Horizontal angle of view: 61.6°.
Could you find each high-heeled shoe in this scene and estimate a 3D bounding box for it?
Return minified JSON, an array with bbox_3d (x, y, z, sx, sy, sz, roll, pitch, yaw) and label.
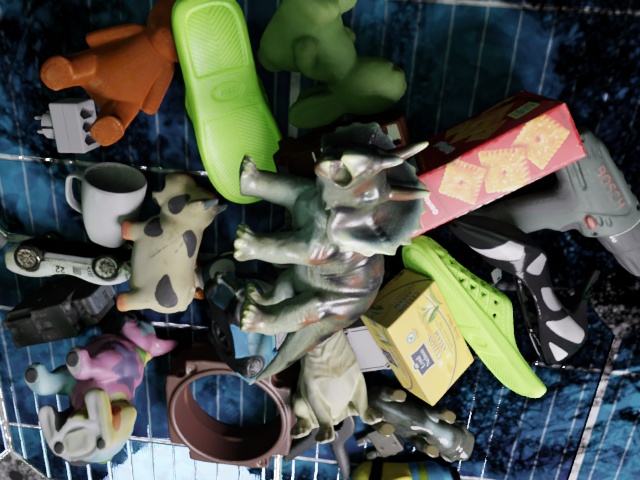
[{"bbox_3d":[0.234,0.065,0.656,0.249,0.086,0.145,21,107,-15],"label":"high-heeled shoe"}]

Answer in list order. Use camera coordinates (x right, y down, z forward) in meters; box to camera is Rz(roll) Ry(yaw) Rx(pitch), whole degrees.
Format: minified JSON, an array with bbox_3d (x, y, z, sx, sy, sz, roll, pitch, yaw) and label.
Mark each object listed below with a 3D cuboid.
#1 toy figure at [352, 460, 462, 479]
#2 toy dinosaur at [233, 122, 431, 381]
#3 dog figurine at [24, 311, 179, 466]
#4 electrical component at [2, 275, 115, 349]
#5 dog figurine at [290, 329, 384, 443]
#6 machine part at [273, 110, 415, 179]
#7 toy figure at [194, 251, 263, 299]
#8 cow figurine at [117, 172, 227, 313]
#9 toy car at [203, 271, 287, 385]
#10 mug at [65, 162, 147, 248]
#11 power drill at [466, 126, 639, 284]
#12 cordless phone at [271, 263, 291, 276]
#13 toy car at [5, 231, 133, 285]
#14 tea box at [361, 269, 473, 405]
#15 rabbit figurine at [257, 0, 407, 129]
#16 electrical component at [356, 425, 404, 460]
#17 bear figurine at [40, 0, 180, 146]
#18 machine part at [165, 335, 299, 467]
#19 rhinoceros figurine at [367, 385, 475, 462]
[{"bbox_3d":[0.143,0.408,0.894,0.180,0.089,0.082,-7,98,-1],"label":"toy figure"},{"bbox_3d":[0.008,0.029,0.583,0.192,0.131,0.404,2,137,-1],"label":"toy dinosaur"},{"bbox_3d":[-0.288,0.200,0.776,0.108,0.219,0.191,-28,81,17],"label":"dog figurine"},{"bbox_3d":[-0.376,0.097,0.797,0.134,0.115,0.058,-14,114,11],"label":"electrical component"},{"bbox_3d":[-0.003,0.174,0.776,0.121,0.172,0.190,-12,82,-32],"label":"dog figurine"},{"bbox_3d":[0.028,-0.108,0.647,0.179,0.179,0.056,-14,109,11],"label":"machine part"},{"bbox_3d":[-0.163,0.053,0.790,0.155,0.064,0.057,-9,136,5],"label":"toy figure"},{"bbox_3d":[-0.199,0.002,0.733,0.127,0.085,0.195,3,83,3],"label":"cow figurine"},{"bbox_3d":[-0.096,0.110,0.751,0.103,0.109,0.161,-23,127,-33],"label":"toy car"},{"bbox_3d":[-0.303,-0.046,0.752,0.110,0.081,0.107,14,122,-5],"label":"mug"},{"bbox_3d":[0.310,-0.015,0.705,0.207,0.086,0.231,-22,109,18],"label":"power drill"},{"bbox_3d":[-0.002,-0.002,0.683,0.147,0.184,0.089,-10,68,8],"label":"cordless phone"},{"bbox_3d":[-0.355,0.029,0.789,0.202,0.073,0.056,7,109,3],"label":"toy car"},{"bbox_3d":[0.137,0.136,0.750,0.098,0.068,0.169,-43,123,-17],"label":"tea box"},{"bbox_3d":[0.015,-0.203,0.633,0.170,0.121,0.159,38,118,-7],"label":"rabbit figurine"},{"bbox_3d":[0.110,0.331,0.895,0.094,0.021,0.063,-29,107,15],"label":"electrical component"},{"bbox_3d":[-0.208,-0.221,0.647,0.196,0.132,0.120,-25,116,21],"label":"bear figurine"},{"bbox_3d":[-0.138,0.259,0.856,0.202,0.087,0.200,5,112,2],"label":"machine part"},{"bbox_3d":[0.154,0.287,0.824,0.190,0.112,0.073,26,70,-9],"label":"rhinoceros figurine"}]
